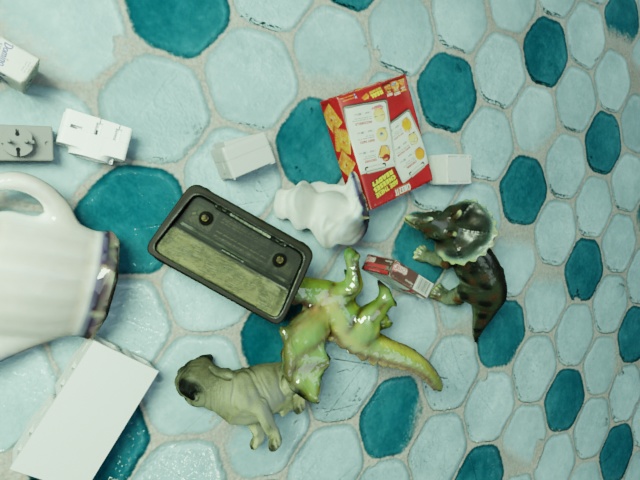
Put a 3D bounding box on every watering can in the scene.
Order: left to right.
[{"bbox_3d":[-0.395,0.088,0.677,0.223,0.347,0.104,14,1,-31],"label":"watering can"}]

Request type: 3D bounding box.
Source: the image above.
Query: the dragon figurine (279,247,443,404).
[{"bbox_3d":[0.033,0.173,0.891,0.246,0.410,0.120,-39,0,-28],"label":"dragon figurine"}]

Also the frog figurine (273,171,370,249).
[{"bbox_3d":[0.003,-0.046,0.906,0.159,0.140,0.120,-13,-29,3],"label":"frog figurine"}]
